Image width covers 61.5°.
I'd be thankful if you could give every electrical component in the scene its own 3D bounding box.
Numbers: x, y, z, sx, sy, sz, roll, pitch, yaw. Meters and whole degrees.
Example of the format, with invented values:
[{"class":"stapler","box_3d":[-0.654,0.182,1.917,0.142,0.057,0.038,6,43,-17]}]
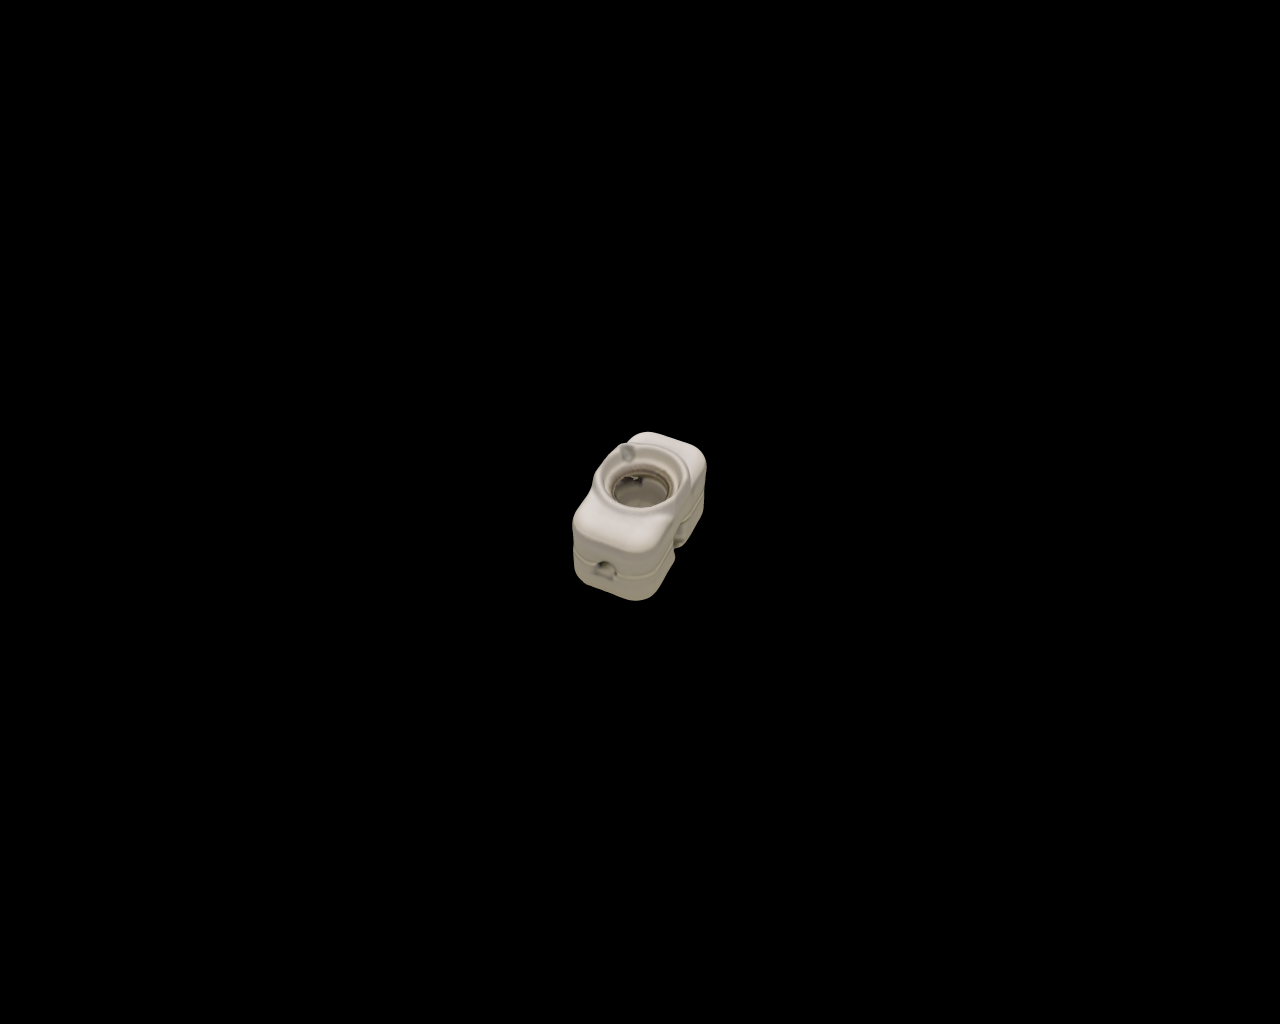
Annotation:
[{"class":"electrical component","box_3d":[0.001,-0.003,0.650,0.054,0.059,0.095,20,50,17]}]
